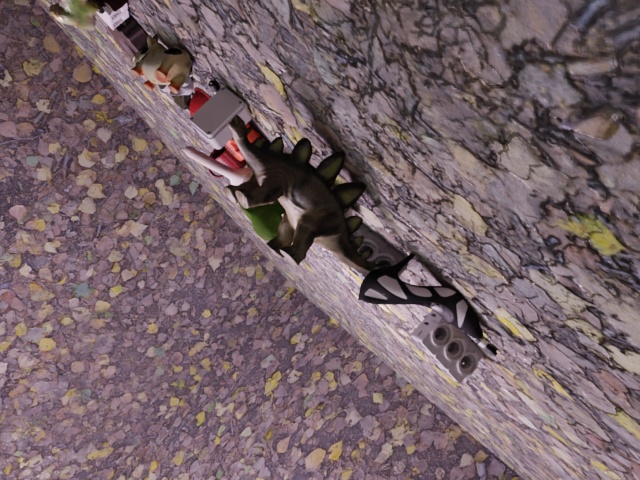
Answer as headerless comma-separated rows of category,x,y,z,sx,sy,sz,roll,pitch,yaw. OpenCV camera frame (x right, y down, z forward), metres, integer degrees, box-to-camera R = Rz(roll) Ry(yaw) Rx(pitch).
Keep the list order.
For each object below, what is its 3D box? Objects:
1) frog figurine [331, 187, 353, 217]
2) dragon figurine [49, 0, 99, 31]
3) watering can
frog figurine,0.003,-0.056,1.107,0.137,0.123,0.159,0,178,9
dragon figurine,-0.407,-0.453,0.778,0.122,0.244,0.407,48,172,4
watering can,-0.201,-0.159,1.407,0.345,0.104,0.226,27,178,-25
